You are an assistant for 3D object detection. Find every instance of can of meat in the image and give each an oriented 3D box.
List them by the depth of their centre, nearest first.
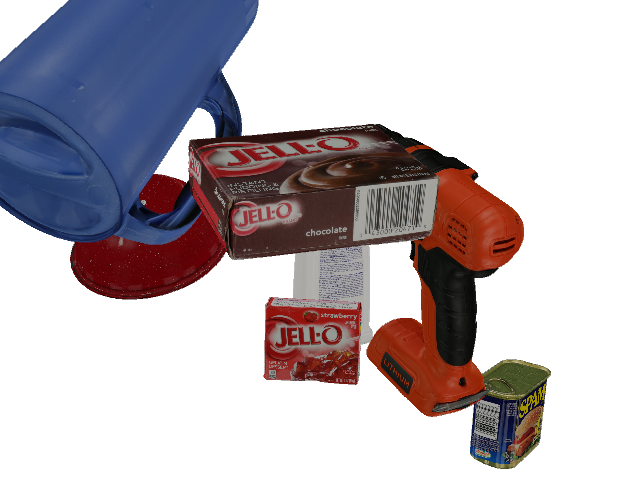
[{"bbox_3d":[0.198,0.182,1.122,0.058,0.084,0.101,12,17,31],"label":"can of meat"}]

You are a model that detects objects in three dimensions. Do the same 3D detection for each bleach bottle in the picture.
[{"bbox_3d":[0.020,0.003,1.288,0.102,0.251,0.068,-6,19,-30],"label":"bleach bottle"}]

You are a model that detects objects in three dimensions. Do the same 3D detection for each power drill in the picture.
[{"bbox_3d":[0.073,0.021,0.793,0.057,0.188,0.185,-15,34,-23],"label":"power drill"}]

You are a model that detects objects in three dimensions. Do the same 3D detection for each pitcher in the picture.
[{"bbox_3d":[-0.133,-0.118,0.770,0.145,0.149,0.242,7,47,28],"label":"pitcher"}]

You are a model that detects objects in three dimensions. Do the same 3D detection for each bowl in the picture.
[{"bbox_3d":[-0.171,-0.016,1.037,0.162,0.055,0.162,-6,40,5],"label":"bowl"}]

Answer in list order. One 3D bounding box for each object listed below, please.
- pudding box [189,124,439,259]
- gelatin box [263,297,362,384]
[{"bbox_3d":[-0.006,-0.029,0.566,0.113,0.039,0.090,-5,26,-19],"label":"pudding box"},{"bbox_3d":[-0.007,0.093,0.988,0.089,0.073,0.030,3,14,5],"label":"gelatin box"}]
